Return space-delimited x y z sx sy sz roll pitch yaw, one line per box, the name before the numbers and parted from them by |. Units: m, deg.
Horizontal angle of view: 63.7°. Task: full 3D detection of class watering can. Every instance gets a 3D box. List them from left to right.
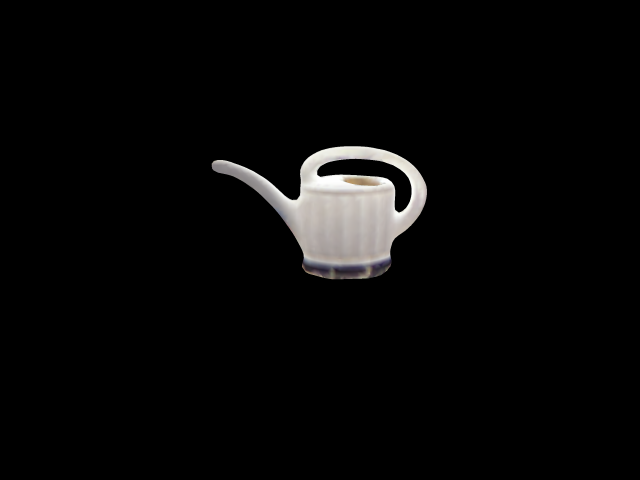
watering can | 0.003 -0.043 0.850 0.348 0.221 0.105 -1 16 -4
